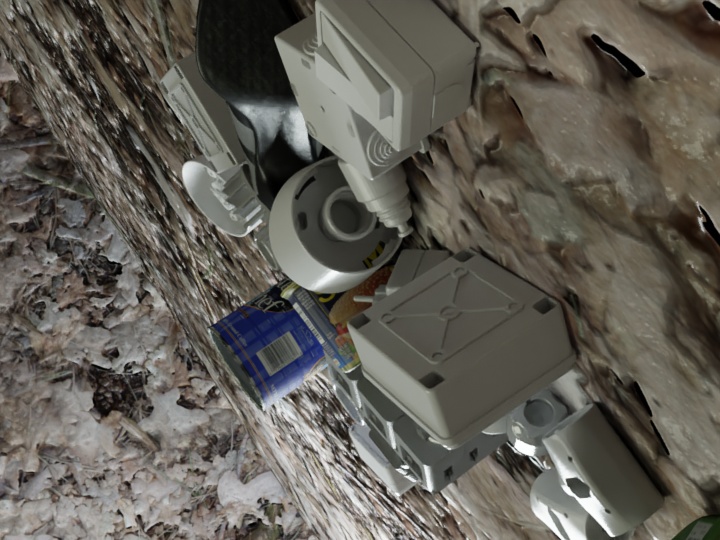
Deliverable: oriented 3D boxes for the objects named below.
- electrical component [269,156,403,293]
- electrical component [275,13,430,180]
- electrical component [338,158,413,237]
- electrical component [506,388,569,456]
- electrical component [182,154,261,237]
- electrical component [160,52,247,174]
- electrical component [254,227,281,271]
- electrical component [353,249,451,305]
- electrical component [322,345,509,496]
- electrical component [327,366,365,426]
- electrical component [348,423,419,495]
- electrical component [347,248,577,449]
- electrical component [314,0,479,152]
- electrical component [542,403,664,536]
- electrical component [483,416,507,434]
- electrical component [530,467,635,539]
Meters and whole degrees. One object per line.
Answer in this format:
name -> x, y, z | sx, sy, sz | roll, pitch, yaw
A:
electrical component -> -0.016, -0.036, 0.812 | 0.099, 0.099, 0.064 | 57, 158, -3
electrical component -> -0.006, -0.117, 0.705 | 0.100, 0.048, 0.099 | 41, 159, 45
electrical component -> 0.016, -0.059, 0.771 | 0.078, 0.040, 0.040 | 61, 164, -18
electrical component -> 0.127, 0.114, 0.780 | 0.043, 0.043, 0.062 | 49, 164, 25
electrical component -> -0.139, -0.086, 1.153 | 0.099, 0.064, 0.099 | 51, 164, 20
electrical component -> -0.131, -0.151, 1.005 | 0.108, 0.056, 0.109 | 59, 165, -10
electrical component -> -0.072, -0.031, 1.073 | 0.066, 0.055, 0.048 | 59, 165, -9
electrical component -> 0.032, 0.030, 0.810 | 0.076, 0.047, 0.083 | 2, 130, 21
electrical component -> 0.048, 0.098, 0.903 | 0.150, 0.089, 0.061 | 46, 162, 33
electrical component -> 0.010, 0.124, 1.133 | 0.095, 0.059, 0.053 | 46, 162, 34
electrical component -> 0.036, 0.196, 1.200 | 0.096, 0.062, 0.061 | 38, 157, 49
electrical component -> 0.066, 0.048, 0.710 | 0.109, 0.109, 0.056 | 36, 153, 52
electrical component -> 0.012, -0.124, 0.608 | 0.096, 0.061, 0.061 | 50, 164, 21
electrical component -> 0.158, 0.136, 0.729 | 0.077, 0.043, 0.079 | 55, 165, 7
electrical component -> 0.099, 0.085, 0.814 | 0.044, 0.044, 0.065 | 25, 141, 63
electrical component -> 0.172, 0.191, 0.799 | 0.079, 0.043, 0.077 | 60, 165, -15
